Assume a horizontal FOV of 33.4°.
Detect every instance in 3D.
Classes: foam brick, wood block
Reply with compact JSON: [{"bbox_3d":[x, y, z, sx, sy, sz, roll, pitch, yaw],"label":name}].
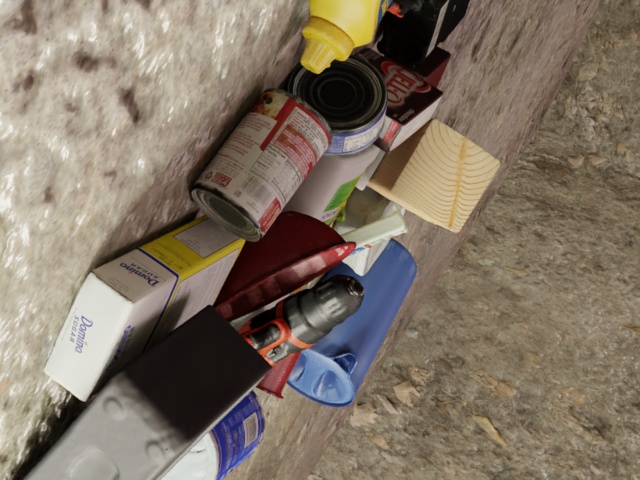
[{"bbox_3d":[0.102,-0.185,1.180,0.078,0.053,0.051,-47,163,-49],"label":"foam brick"},{"bbox_3d":[0.110,-0.081,1.196,0.091,0.090,0.206,-59,-166,2],"label":"wood block"}]

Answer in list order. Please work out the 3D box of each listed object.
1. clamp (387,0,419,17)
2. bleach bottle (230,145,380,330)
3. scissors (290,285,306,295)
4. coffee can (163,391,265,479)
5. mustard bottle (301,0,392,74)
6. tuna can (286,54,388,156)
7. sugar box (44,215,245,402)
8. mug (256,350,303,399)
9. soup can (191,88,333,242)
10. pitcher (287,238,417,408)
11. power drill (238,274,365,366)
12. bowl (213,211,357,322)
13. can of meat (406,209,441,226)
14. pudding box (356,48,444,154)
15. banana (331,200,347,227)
[{"bbox_3d":[0.115,-0.281,0.912,0.210,0.036,0.164,-58,-162,22],"label":"clamp"},{"bbox_3d":[-0.032,0.001,1.063,0.102,0.068,0.251,-35,156,-59],"label":"bleach bottle"},{"bbox_3d":[-0.058,0.078,1.271,0.096,0.016,0.201,-62,168,17],"label":"scissors"},{"bbox_3d":[-0.125,0.195,1.059,0.103,0.103,0.140,-61,169,13],"label":"coffee can"},{"bbox_3d":[0.043,-0.212,0.829,0.191,0.058,0.096,-57,-178,-7],"label":"mustard bottle"},{"bbox_3d":[0.013,-0.114,0.890,0.086,0.086,0.034,-53,166,-26],"label":"tuna can"},{"bbox_3d":[-0.127,0.045,0.800,0.093,0.048,0.176,-61,166,23],"label":"sugar box"},{"bbox_3d":[-0.067,0.116,1.179,0.081,0.093,0.117,-63,-162,-6],"label":"mug"},{"bbox_3d":[-0.045,-0.058,0.829,0.102,0.068,0.068,-55,168,-18],"label":"soup can"},{"bbox_3d":[0.034,0.108,1.518,0.242,0.149,0.145,-56,154,-33],"label":"pitcher"},{"bbox_3d":[-0.066,0.096,0.963,0.185,0.057,0.187,-35,169,34],"label":"power drill"},{"bbox_3d":[-0.050,0.020,0.949,0.162,0.055,0.162,-28,172,-4],"label":"bowl"},{"bbox_3d":[0.152,-0.067,1.336,0.084,0.057,0.102,-62,-171,-3],"label":"can of meat"},{"bbox_3d":[0.056,-0.134,1.015,0.113,0.090,0.039,-43,162,-53],"label":"pudding box"},{"bbox_3d":[-0.003,-0.016,1.176,0.198,0.037,0.069,115,-10,-64],"label":"banana"}]
